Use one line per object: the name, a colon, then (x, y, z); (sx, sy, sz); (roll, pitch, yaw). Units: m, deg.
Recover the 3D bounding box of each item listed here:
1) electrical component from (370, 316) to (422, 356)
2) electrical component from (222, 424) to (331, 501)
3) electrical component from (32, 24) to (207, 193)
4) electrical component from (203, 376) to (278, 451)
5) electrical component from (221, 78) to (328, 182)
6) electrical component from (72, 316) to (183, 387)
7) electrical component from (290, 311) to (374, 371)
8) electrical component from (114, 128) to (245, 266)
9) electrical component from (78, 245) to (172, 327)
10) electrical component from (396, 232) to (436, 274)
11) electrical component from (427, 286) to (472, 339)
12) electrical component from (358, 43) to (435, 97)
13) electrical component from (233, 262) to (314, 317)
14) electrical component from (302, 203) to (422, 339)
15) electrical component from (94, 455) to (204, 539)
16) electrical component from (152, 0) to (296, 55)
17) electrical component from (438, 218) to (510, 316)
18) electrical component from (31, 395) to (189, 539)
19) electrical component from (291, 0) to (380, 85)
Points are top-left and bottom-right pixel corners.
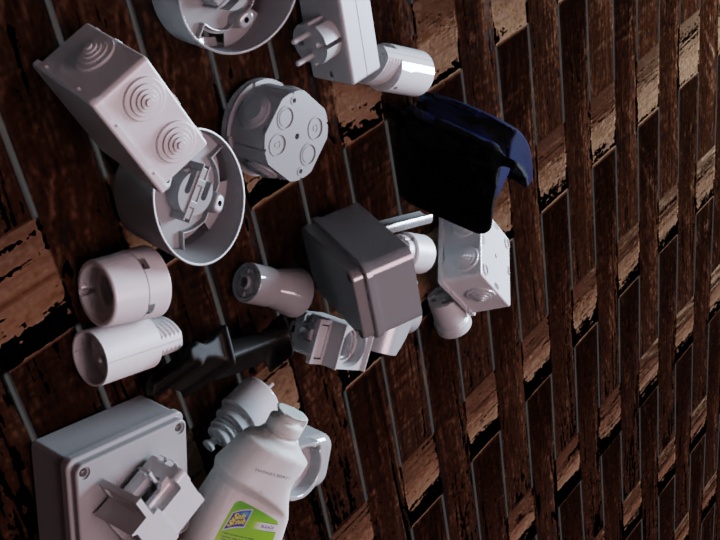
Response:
electrical component: (0.036, 0.044, 1.077); (0.079, 0.044, 0.077); (12, 95, -53)
electrical component: (-0.073, 0.173, 0.980); (0.095, 0.059, 0.053); (-3, 107, -52)
electrical component: (-0.158, -0.110, 0.718); (0.048, 0.100, 0.099); (-46, 138, -12)
electrical component: (-0.106, 0.127, 0.934); (0.078, 0.040, 0.040); (-43, 135, -33)
electrical component: (-0.069, -0.112, 0.870); (0.080, 0.051, 0.080); (-25, 124, -45)
electrical component: (-0.172, 0.056, 0.816); (0.081, 0.043, 0.043); (-18, 119, -47)
electrical component: (-0.027, 0.063, 0.988); (0.081, 0.064, 0.042); (12, 96, -53)
electrical component: (-0.132, -0.058, 0.801); (0.099, 0.064, 0.099); (-25, 124, -45)
electrical component: (-0.174, 0.013, 0.788); (0.047, 0.055, 0.055); (-15, 116, -45)
electrical component: (0.042, -0.018, 1.062); (0.078, 0.040, 0.040); (6, 100, -53)
electrical component: (0.095, 0.045, 1.159); (0.040, 0.040, 0.046); (-49, 133, -28)
electrical component: (0.027, -0.182, 0.969); (0.081, 0.043, 0.043); (-3, 107, -51)
electrical component: (-0.077, 0.015, 0.924); (0.065, 0.044, 0.044); (14, 94, -49)
electrical component: (0.000, 0.000, 0.950); (0.057, 0.113, 0.078); (-23, 125, -17)
electrical component: (-0.153, 0.176, 0.796); (0.063, 0.042, 0.081); (-50, 139, -29)
electrical component: (-0.100, -0.207, 0.778); (0.099, 0.064, 0.099); (-25, 124, -45)
electrical component: (0.122, -0.011, 1.132); (0.100, 0.048, 0.099); (43, 43, -51)
electrical component: (-0.190, 0.167, 0.829); (0.109, 0.056, 0.108); (-22, 121, -46)
electrical component: (-0.029, -0.193, 0.889); (0.076, 0.047, 0.083); (-39, 133, -36)
